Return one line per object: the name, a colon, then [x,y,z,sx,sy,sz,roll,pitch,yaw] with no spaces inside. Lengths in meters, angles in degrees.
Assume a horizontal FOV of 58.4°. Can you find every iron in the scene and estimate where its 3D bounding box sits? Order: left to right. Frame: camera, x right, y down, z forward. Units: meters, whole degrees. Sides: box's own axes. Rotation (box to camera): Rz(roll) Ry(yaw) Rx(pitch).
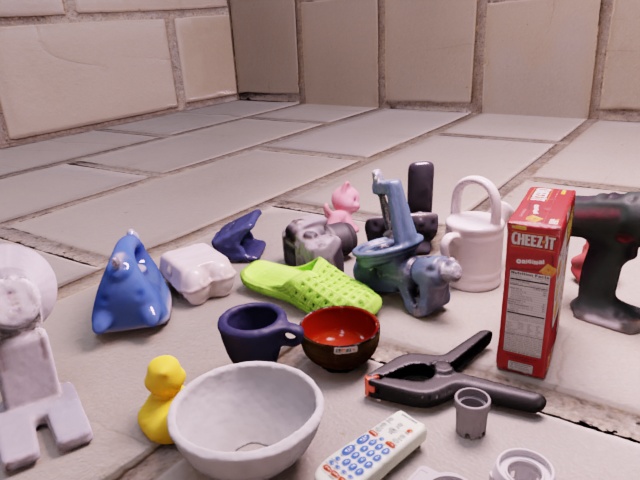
iron: [-0.315,0.052,0.958,0.119,0.141,0.258,-7,22,-9]

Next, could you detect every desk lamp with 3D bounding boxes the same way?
desk lamp: [-0.358,0.121,0.689,0.118,0.214,0.202,-16,25,-31]

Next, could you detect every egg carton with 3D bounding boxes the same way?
egg carton: [-0.224,0.058,1.031,0.107,0.069,0.149,-17,26,-33]

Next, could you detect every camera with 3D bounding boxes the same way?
camera: [0.010,0.004,1.097,0.137,0.101,0.142,-14,24,-27]

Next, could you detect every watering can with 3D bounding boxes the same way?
watering can: [0.271,-0.020,0.998,0.100,0.194,0.173,9,24,28]

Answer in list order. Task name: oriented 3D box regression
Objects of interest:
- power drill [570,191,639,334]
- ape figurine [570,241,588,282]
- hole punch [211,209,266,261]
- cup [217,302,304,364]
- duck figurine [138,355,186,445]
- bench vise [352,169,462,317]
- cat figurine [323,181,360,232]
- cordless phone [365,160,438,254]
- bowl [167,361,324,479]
power drill: [0.446,0.024,0.843,0.228,0.208,0.076,17,29,41]
ape figurine: [0.472,0.032,0.980,0.077,0.092,0.076,6,23,22]
hole punch: [-0.168,-0.011,1.170,0.101,0.091,0.108,-1,22,5]
cup: [-0.073,0.144,0.759,0.117,0.095,0.092,5,23,20]
duck figurine: [-0.182,0.183,0.685,0.078,0.086,0.104,-9,22,-16]
bench vise: [0.143,-0.001,0.931,0.206,0.220,0.122,10,25,29]
cat figurine: [0.044,-0.071,1.261,0.067,0.118,0.128,13,26,34]
cordless phone: [0.163,-0.069,1.147,0.147,0.185,0.094,-5,22,-5]
bowl: [-0.078,0.208,0.624,0.167,0.075,0.167,-2,21,1]
